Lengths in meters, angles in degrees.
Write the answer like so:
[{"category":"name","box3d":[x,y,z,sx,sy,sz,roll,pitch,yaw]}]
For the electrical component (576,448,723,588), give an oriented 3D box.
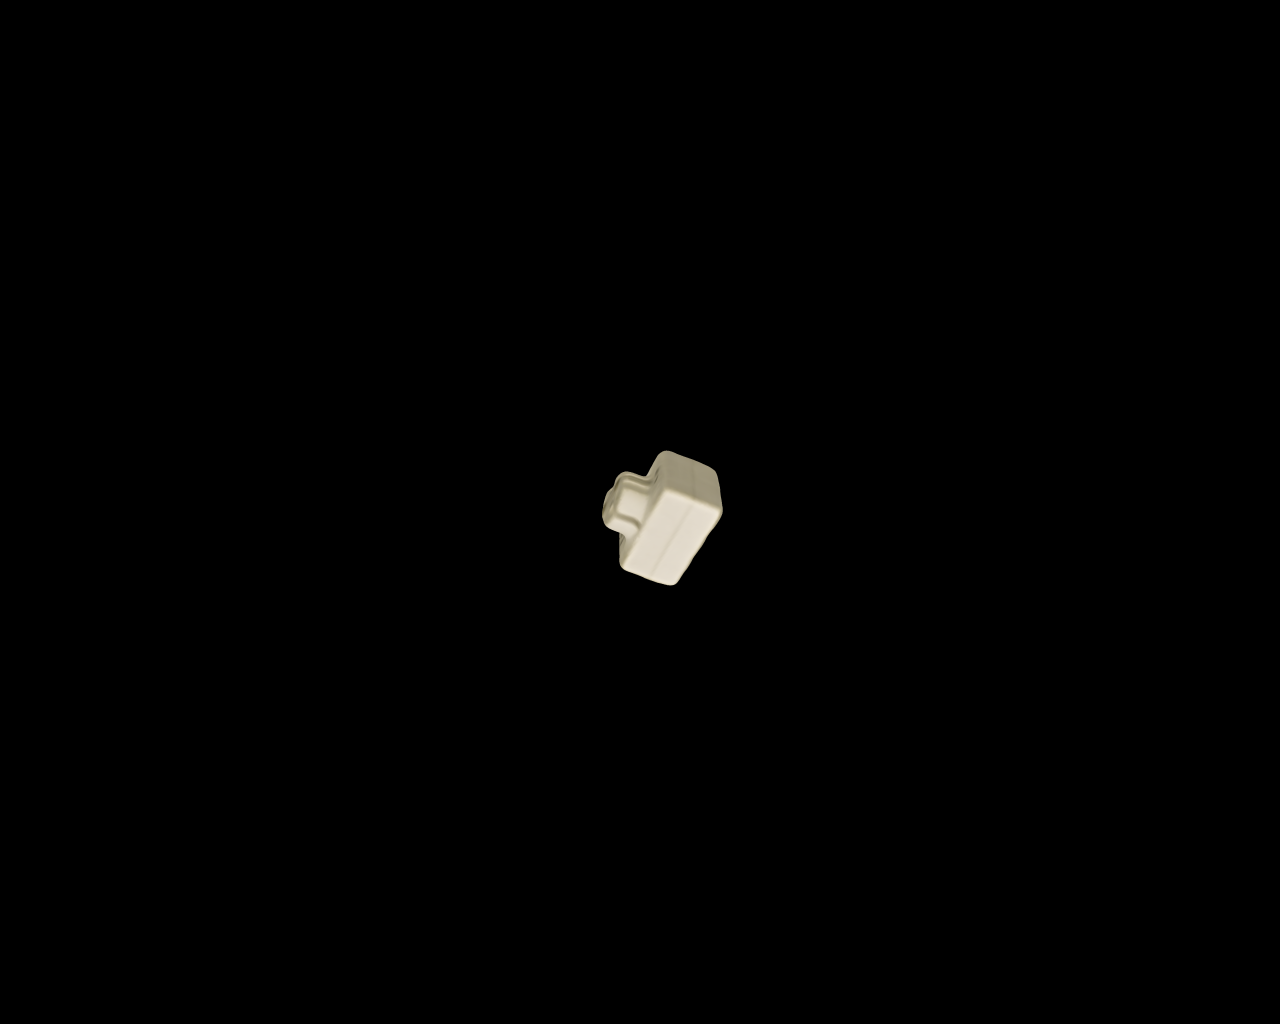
[{"category":"electrical component","box3d":[0.001,-0.003,0.650,0.077,0.065,0.047,21,32,-14]}]
